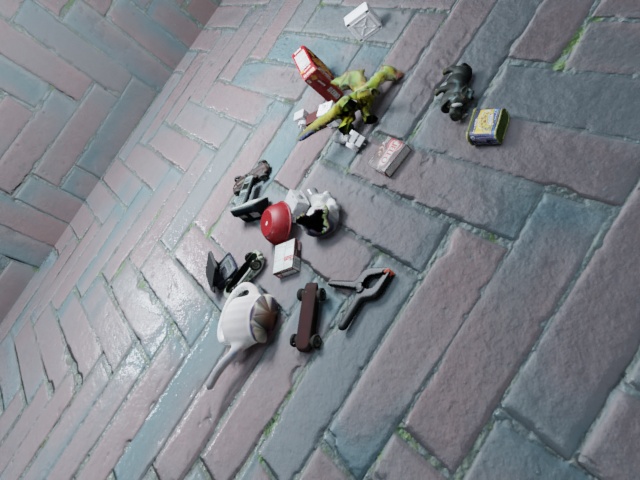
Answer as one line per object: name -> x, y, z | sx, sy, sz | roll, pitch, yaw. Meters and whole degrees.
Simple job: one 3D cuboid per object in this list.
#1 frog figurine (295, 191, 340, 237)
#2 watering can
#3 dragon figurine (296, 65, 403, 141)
frog figurine -> 0.005, -0.083, 1.654 | 0.135, 0.122, 0.162 | -45, 5, 25
watering can -> -0.244, 0.291, 1.608 | 0.223, 0.102, 0.355 | -13, 55, 37
dragon figurine -> 0.094, -0.493, 1.783 | 0.408, 0.120, 0.249 | -19, 46, 13
